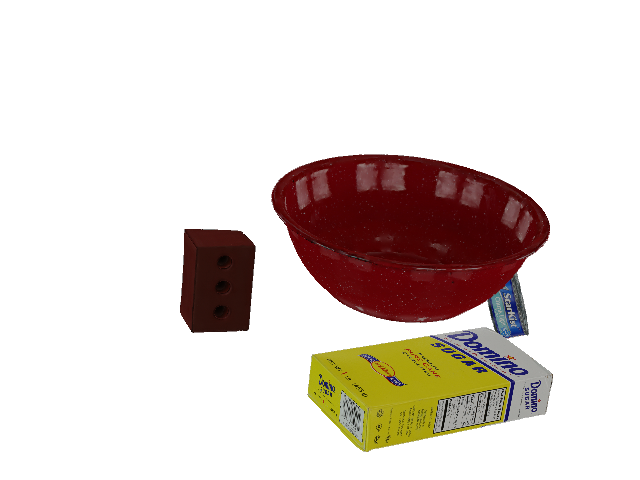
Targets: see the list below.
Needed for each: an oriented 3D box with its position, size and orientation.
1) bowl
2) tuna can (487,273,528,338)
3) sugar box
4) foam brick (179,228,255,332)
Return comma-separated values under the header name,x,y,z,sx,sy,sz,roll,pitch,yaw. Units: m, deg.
name,x,y,z,sx,sy,sz,roll,pitch,yaw
bowl,0.050,0.003,0.629,0.162,0.055,0.162,5,25,-2
tuna can,0.206,0.066,1.189,0.034,0.086,0.086,-13,-3,13
sugar box,0.089,0.115,0.860,0.175,0.048,0.093,-9,26,-27
foam brick,-0.089,0.034,0.916,0.053,0.078,0.051,0,15,-19
